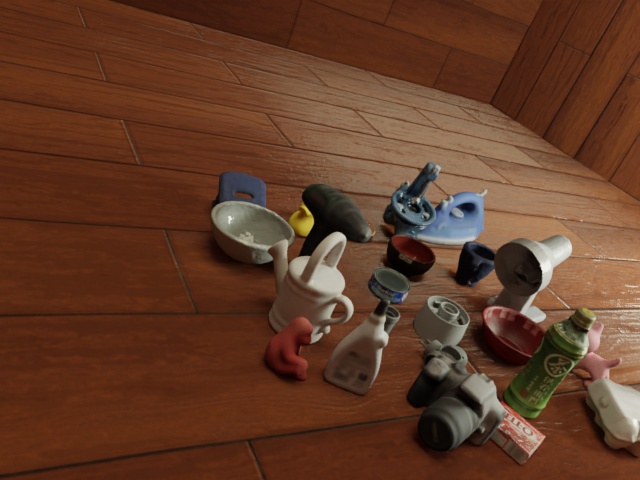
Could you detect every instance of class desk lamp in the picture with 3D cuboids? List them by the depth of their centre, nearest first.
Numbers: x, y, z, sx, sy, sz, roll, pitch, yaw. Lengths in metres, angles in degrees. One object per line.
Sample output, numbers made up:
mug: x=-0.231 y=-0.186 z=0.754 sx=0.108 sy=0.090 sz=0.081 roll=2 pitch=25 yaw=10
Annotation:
desk lamp: x=0.457 y=0.085 z=1.261 sx=0.204 sy=0.213 sz=0.117 roll=-6 pitch=39 yaw=-44

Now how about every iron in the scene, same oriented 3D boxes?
iron: x=0.358 y=-0.072 z=1.543 sx=0.259 sy=0.141 sz=0.118 roll=-8 pitch=40 yaw=-45

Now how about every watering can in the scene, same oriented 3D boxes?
watering can: x=-0.017 y=0.066 z=0.953 sx=0.173 sy=0.194 sz=0.101 roll=24 pitch=27 yaw=2

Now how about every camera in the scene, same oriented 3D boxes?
camera: x=0.202 y=0.254 z=0.888 sx=0.142 sy=0.101 sz=0.137 roll=39 pitch=31 yaw=28

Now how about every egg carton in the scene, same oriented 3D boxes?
egg carton: x=0.562 y=0.327 z=1.068 sx=0.107 sy=0.069 sz=0.150 roll=19 pitch=28 yaw=-8

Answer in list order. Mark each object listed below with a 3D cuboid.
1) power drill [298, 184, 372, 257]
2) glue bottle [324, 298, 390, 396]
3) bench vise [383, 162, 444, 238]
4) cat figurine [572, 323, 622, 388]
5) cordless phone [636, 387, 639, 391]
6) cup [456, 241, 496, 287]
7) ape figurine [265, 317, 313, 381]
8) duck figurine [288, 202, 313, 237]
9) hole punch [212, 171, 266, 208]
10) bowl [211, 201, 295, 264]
power drill: x=0.010 y=0.004 z=1.069 sx=0.076 sy=0.208 sz=0.229 roll=7 pitch=31 yaw=-28
glue bottle: x=0.069 y=0.158 z=0.878 sx=0.078 sy=0.173 sz=0.037 roll=23 pitch=27 yaw=0
bench vise: x=0.226 y=-0.115 z=1.433 sx=0.122 sy=0.220 sz=0.207 roll=8 pitch=31 yaw=-26
cat figurine: x=0.558 y=0.228 z=1.187 sx=0.067 sy=0.118 sz=0.127 roll=-9 pitch=41 yaw=-46
cordless phone: x=0.688 y=0.302 z=1.083 sx=0.094 sy=0.185 sz=0.147 roll=11 pitch=30 yaw=-22
cup: x=0.358 y=0.068 z=1.345 sx=0.091 sy=0.095 sz=0.118 roll=30 pitch=28 yaw=13
ape figurine: x=-0.039 y=0.160 z=0.881 sx=0.076 sy=0.092 sz=0.078 roll=23 pitch=27 yaw=-1
duck figurine: x=-0.020 y=-0.062 z=1.297 sx=0.077 sy=0.086 sz=0.105 roll=35 pitch=30 yaw=22
hole punch: x=-0.166 y=-0.083 z=1.217 sx=0.109 sy=0.091 sz=0.101 roll=10 pitch=30 yaw=-24
bowl: x=-0.139 y=-0.003 z=1.113 sx=0.167 sy=0.075 sz=0.167 roll=18 pitch=28 yaw=-10
